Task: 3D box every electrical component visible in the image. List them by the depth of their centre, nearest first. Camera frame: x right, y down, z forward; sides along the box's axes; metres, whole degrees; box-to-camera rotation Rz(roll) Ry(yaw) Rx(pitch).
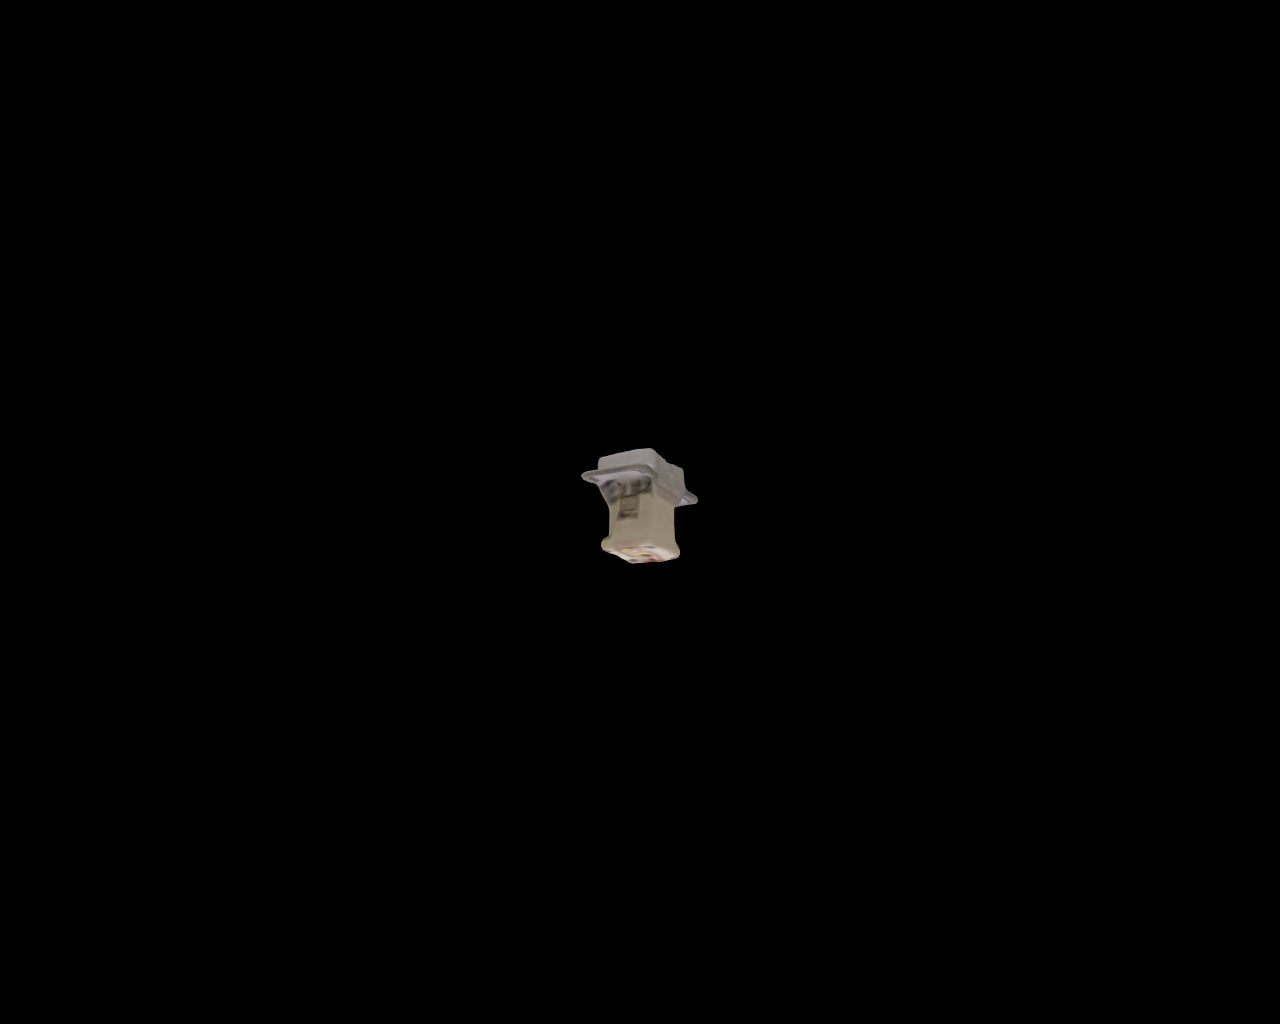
[{"bbox_3d":[0.001,-0.003,0.650,0.042,0.064,0.081,-8,-18,27],"label":"electrical component"}]
